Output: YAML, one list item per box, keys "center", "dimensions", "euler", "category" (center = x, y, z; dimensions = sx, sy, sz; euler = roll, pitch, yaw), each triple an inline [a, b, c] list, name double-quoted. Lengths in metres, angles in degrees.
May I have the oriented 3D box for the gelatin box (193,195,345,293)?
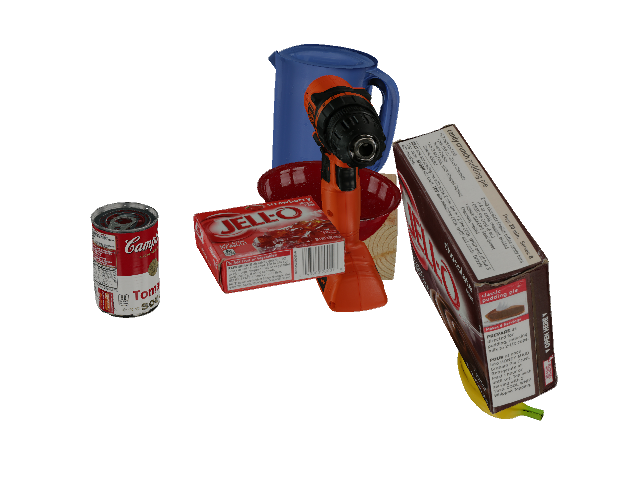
- center: [-0.036, 0.001, 0.732]
  dimensions: [0.089, 0.030, 0.073]
  euler: [-9, 29, -17]
  category: "gelatin box"

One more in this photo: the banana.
- center: [0.196, 0.157, 1.261]
  dimensions: [0.069, 0.037, 0.198]
  euler: [10, 25, -15]
  category: "banana"

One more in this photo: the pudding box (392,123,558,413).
- center: [0.073, 0.011, 0.516]
  dimensions: [0.039, 0.090, 0.113]
  euler: [-21, 42, -5]
  category: "pudding box"

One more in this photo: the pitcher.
- center: [0.006, -0.129, 1.403]
  dimensions: [0.144, 0.243, 0.149]
  euler: [-2, 23, -18]
  category: "pitcher"

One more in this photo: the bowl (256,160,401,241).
- center: [0.007, -0.034, 1.196]
  dimensions: [0.162, 0.055, 0.162]
  euler: [4, 27, -2]
  category: "bowl"

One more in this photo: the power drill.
- center: [0.025, -0.038, 0.914]
  dimensions: [0.057, 0.188, 0.184]
  euler: [-4, 21, -6]
  category: "power drill"

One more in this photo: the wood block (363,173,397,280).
- center: [0.071, -0.026, 1.636]
  dimensions: [0.091, 0.090, 0.206]
  euler: [3, 25, 2]
  category: "wood block"

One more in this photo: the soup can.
- center: [-0.201, 0.020, 1.104]
  dimensions: [0.068, 0.102, 0.068]
  euler: [2, 26, -1]
  category: "soup can"
